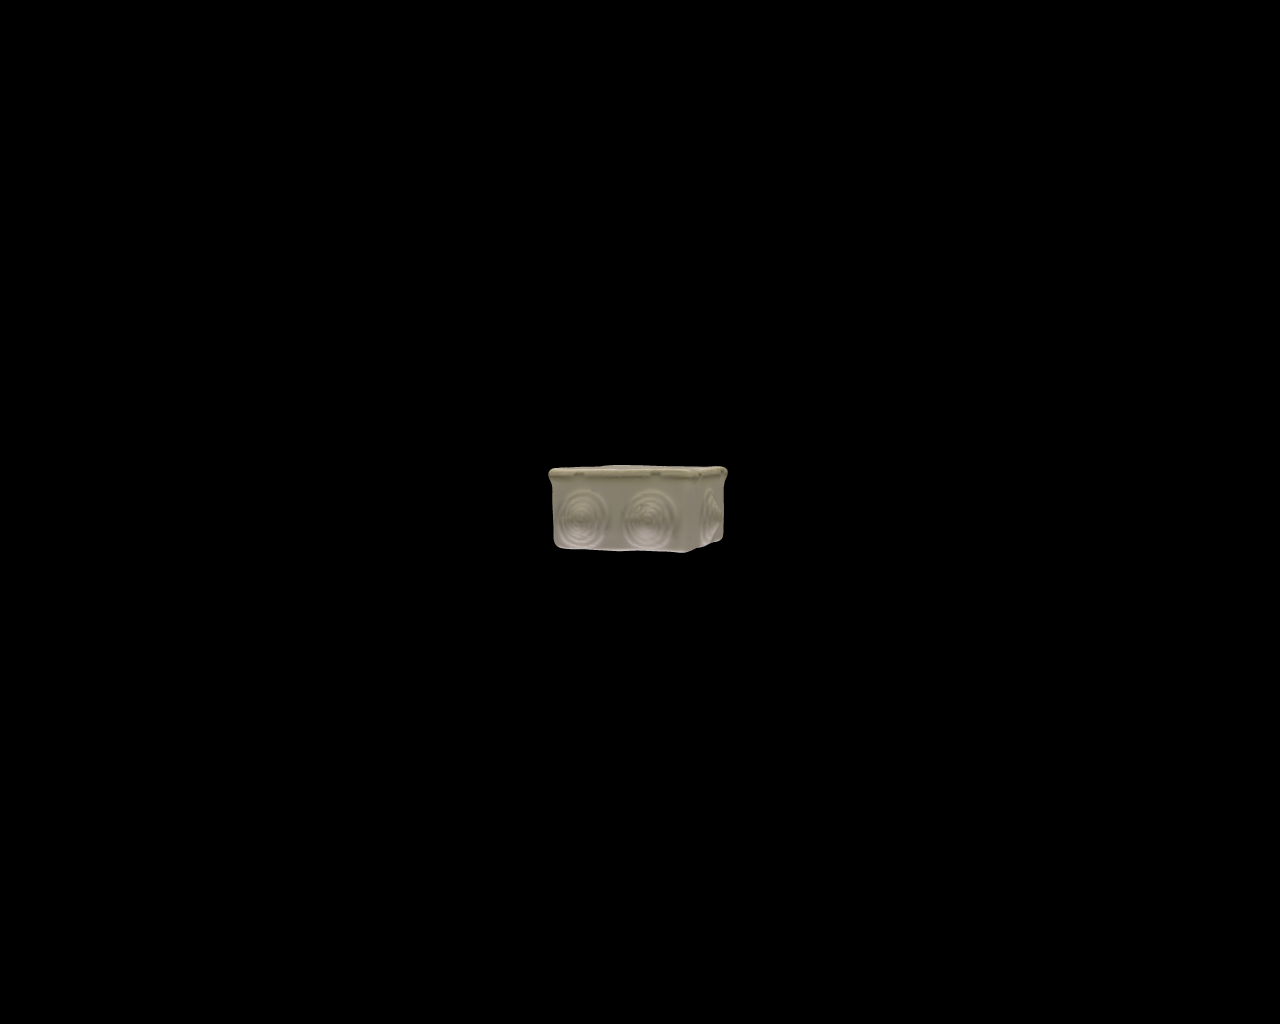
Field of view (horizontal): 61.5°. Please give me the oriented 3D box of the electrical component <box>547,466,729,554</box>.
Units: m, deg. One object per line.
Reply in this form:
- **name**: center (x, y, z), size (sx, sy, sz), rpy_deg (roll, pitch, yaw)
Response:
- **electrical component**: center (0.001, -0.003, 0.650), size (0.100, 0.048, 0.100), rpy_deg (1, 4, 20)
